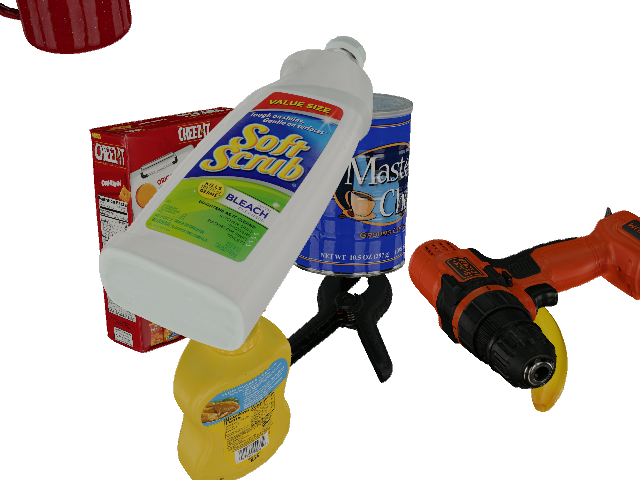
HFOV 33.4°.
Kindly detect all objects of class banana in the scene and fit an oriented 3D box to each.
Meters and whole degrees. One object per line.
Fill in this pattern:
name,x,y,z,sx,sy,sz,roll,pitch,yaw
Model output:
banana,0.223,0.106,1.135,0.069,0.037,0.198,-27,35,1

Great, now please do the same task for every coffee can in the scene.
coffee can,0.025,-0.051,0.915,0.103,0.140,0.103,1,17,-1

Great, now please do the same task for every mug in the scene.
mug,-0.197,-0.190,0.788,0.117,0.081,0.093,-2,36,1

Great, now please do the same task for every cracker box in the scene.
cracker box,-0.138,-0.015,1.058,0.072,0.214,0.163,13,21,43

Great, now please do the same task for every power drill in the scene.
power drill,0.178,0.038,0.788,0.187,0.057,0.184,-10,28,-16

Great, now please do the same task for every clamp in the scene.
clamp,0.038,0.079,1.103,0.120,0.171,0.039,16,-39,18

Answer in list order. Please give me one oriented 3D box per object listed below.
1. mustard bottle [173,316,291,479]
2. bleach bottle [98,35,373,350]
mustard bottle,-0.067,0.110,0.824,0.096,0.192,0.058,-27,55,-25
bleach bottle,-0.038,-0.051,0.701,0.102,0.250,0.068,22,-36,10
